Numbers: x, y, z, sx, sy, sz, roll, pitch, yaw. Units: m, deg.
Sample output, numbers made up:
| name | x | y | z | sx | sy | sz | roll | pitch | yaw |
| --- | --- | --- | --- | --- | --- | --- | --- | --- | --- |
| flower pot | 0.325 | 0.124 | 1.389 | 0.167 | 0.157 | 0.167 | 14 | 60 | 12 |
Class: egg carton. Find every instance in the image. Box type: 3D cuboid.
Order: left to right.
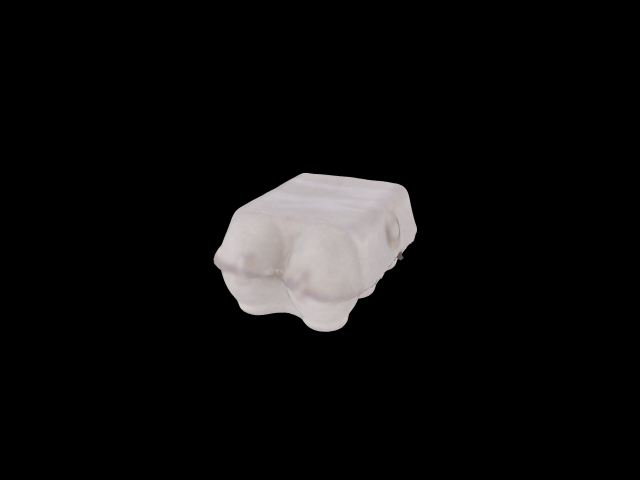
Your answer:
| name | x | y | z | sx | sy | sz | roll | pitch | yaw |
| --- | --- | --- | --- | --- | --- | --- | --- | --- | --- |
| egg carton | 0.004 | 0.001 | 0.400 | 0.107 | 0.069 | 0.150 | 10 | 24 | 22 |
